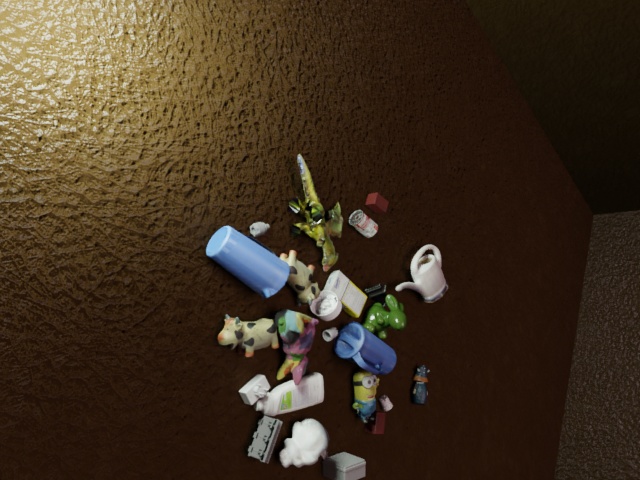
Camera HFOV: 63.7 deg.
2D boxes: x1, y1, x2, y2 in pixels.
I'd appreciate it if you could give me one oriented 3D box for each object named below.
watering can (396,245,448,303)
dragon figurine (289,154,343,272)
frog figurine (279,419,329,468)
[{"bbox_3d":[0.434,0.171,2.167,0.354,0.103,0.221,-45,115,-39],"label":"watering can"},{"bbox_3d":[0.006,-0.092,1.830,0.243,0.122,0.411,1,84,-61],"label":"dragon figurine"},{"bbox_3d":[-0.056,0.644,1.630,0.159,0.120,0.140,2,50,-35],"label":"frog figurine"}]
